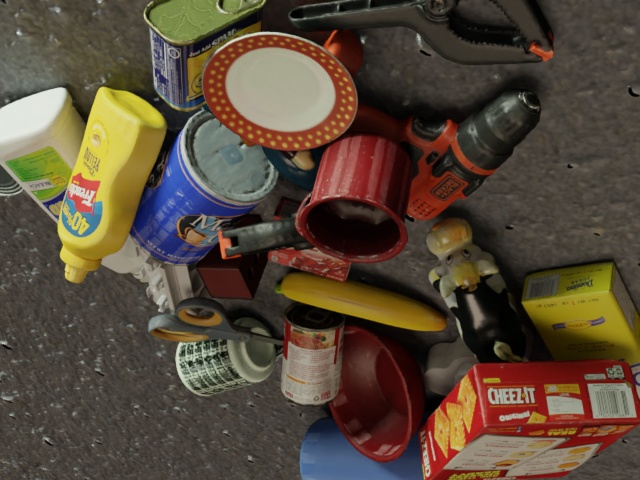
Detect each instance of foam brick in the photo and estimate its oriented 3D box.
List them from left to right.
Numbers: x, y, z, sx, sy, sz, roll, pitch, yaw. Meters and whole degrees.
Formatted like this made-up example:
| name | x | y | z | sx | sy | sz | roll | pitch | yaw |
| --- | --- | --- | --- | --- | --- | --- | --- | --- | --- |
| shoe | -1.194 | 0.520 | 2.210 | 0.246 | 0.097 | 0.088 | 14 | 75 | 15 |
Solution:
| name | x | y | z | sx | sy | sz | roll | pitch | yaw |
| --- | --- | --- | --- | --- | --- | --- | --- | --- | --- |
| foam brick | -0.089 | 0.018 | 1.131 | 0.051 | 0.078 | 0.053 | 0 | 138 | 21 |

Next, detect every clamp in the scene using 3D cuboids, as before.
| name | x | y | z | sx | sy | sz | roll | pitch | yaw |
| --- | --- | --- | --- | --- | --- | --- | --- | --- | --- |
| clamp | -0.009 | -0.009 | 1.028 | 0.171 | 0.039 | 0.120 | -8 | 170 | 5 |
| clamp | 0.094 | -0.202 | 0.834 | 0.210 | 0.036 | 0.165 | 19 | 134 | -3 |

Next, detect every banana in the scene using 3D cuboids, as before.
| name | x | y | z | sx | sy | sz | roll | pitch | yaw |
| --- | --- | --- | --- | --- | --- | --- | --- | --- | --- |
| banana | 0.040 | 0.064 | 1.156 | 0.198 | 0.037 | 0.069 | 14 | -179 | 12 |

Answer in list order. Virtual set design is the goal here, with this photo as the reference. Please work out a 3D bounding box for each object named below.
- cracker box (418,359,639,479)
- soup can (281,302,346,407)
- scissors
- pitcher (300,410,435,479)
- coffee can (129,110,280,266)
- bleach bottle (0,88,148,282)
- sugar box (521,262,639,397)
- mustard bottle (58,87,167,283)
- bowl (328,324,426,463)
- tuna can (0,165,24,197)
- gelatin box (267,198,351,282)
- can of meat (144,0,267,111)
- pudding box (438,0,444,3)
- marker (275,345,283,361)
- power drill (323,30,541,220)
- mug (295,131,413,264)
| name | x | y | z | sx | sy | sz | roll | pitch | yaw |
| --- | --- | --- | --- | --- | --- | --- | --- | --- | --- |
| cracker box | 0.207 | 0.190 | 1.100 | 0.164 | 0.072 | 0.214 | 0 | 154 | -11 |
| soup can | -0.009 | 0.127 | 1.199 | 0.068 | 0.068 | 0.102 | 10 | 116 | 12 |
| scissors | -0.087 | 0.095 | 1.182 | 0.201 | 0.016 | 0.096 | 5 | 147 | -21 |
| pitcher | 0.106 | 0.274 | 1.312 | 0.243 | 0.144 | 0.149 | -6 | 122 | 34 |
| coffee can | -0.118 | -0.050 | 1.046 | 0.102 | 0.102 | 0.141 | 33 | 139 | -15 |
| bleach bottle | -0.243 | -0.044 | 1.139 | 0.103 | 0.068 | 0.250 | -12 | 134 | 25 |
| sugar box | 0.281 | 0.099 | 1.090 | 0.093 | 0.048 | 0.176 | -10 | 130 | 32 |
| mustard bottle | -0.211 | -0.045 | 1.037 | 0.058 | 0.096 | 0.192 | 5 | 115 | -42 |
| bowl | 0.070 | 0.167 | 1.213 | 0.162 | 0.055 | 0.162 | 26 | 123 | 49 |
| tuna can | -0.350 | -0.089 | 1.154 | 0.086 | 0.033 | 0.086 | 12 | 140 | 10 |
| gelatin box | -0.007 | 0.001 | 1.113 | 0.089 | 0.030 | 0.073 | 17 | 140 | 4 |
| can of meat | -0.095 | -0.168 | 0.905 | 0.057 | 0.102 | 0.084 | 44 | 151 | 25 |
| pudding box | 0.073 | -0.240 | 0.761 | 0.113 | 0.090 | 0.039 | 39 | -178 | -18 |
| marker | -0.044 | 0.130 | 1.284 | 0.020 | 0.020 | 0.121 | 36 | 138 | -18 |
| power drill | 0.075 | -0.107 | 0.933 | 0.187 | 0.057 | 0.185 | 31 | 140 | -12 |
| mug | 0.027 | -0.036 | 0.927 | 0.117 | 0.081 | 0.093 | -21 | 132 | 39 |
